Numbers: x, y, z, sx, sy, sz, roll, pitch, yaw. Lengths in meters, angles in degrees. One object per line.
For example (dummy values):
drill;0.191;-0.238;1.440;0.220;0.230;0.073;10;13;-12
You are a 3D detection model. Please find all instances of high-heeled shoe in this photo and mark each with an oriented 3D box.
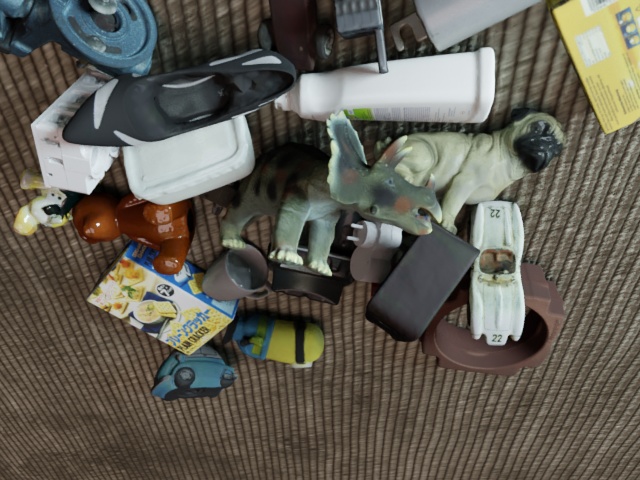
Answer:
high-heeled shoe;-0.148;-0.147;0.592;0.145;0.249;0.086;30;145;47

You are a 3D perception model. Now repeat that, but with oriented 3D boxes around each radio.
radio;0.123;0.064;0.703;0.073;0.131;0.229;35;173;11

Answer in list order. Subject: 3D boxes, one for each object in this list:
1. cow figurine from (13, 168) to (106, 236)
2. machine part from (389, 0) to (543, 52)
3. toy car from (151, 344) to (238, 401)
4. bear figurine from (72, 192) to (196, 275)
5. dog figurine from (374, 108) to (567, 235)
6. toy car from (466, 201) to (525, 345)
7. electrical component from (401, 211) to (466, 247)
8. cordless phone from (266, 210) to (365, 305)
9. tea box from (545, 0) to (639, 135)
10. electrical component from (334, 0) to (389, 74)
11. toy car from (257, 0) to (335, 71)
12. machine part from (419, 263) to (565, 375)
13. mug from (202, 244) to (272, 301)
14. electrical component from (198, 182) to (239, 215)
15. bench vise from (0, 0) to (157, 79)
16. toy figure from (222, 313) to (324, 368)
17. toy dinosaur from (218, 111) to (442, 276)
cow figurine;-0.366;-0.076;0.763;0.098;0.068;0.167;20;96;-17
machine part;0.182;-0.264;0.543;0.243;0.079;0.079;-20;126;26
toy car;-0.248;0.252;1.054;0.161;0.103;0.109;5;147;-32
bear figurine;-0.293;-0.026;0.804;0.196;0.132;0.120;2;115;1
dog figurine;0.186;-0.117;0.680;0.172;0.121;0.190;44;99;-5
toy car;0.245;0.045;0.751;0.074;0.201;0.056;1;174;4
electrical component;0.164;-0.010;0.798;0.102;0.045;0.078;31;158;-14
cordless phone;-0.002;-0.003;0.819;0.147;0.089;0.184;13;122;-2
tea box;0.319;-0.210;0.574;0.098;0.068;0.169;-22;126;27
electrical component;0.043;-0.234;0.568;0.048;0.075;0.119;-5;107;11
toy car;-0.031;-0.282;0.577;0.089;0.053;0.201;11;135;20
machine part;0.270;0.124;0.871;0.201;0.087;0.201;6;131;4
mug;-0.139;0.065;0.896;0.109;0.081;0.107;32;141;-31
electrical component;-0.157;-0.078;0.801;0.063;0.021;0.094;23;132;-11
bench vise;-0.260;-0.265;0.571;0.223;0.129;0.241;36;145;-31
toy figure;-0.082;0.180;0.982;0.180;0.082;0.089;18;134;-3
toy dinosaur;-0.037;-0.063;0.705;0.131;0.192;0.405;21;175;-37
